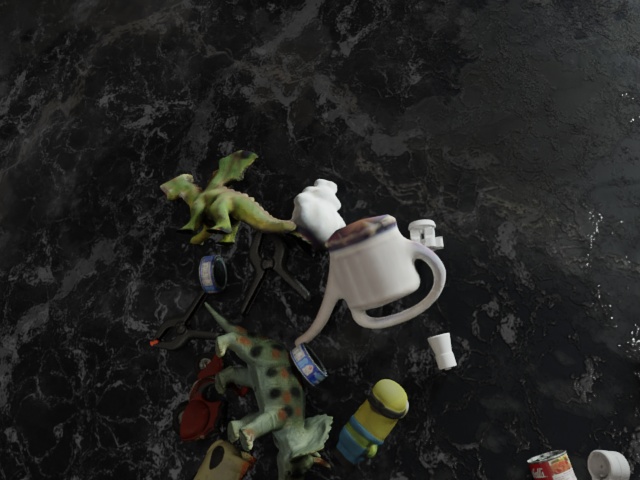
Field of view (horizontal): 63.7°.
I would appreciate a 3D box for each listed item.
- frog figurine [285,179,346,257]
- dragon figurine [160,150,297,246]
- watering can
[{"bbox_3d":[0.003,-0.057,1.125,0.137,0.122,0.161,38,74,-10],"label":"frog figurine"},{"bbox_3d":[-0.210,-0.109,1.187,0.409,0.120,0.247,-3,64,26],"label":"dragon figurine"},{"bbox_3d":[0.074,0.082,1.048,0.346,0.104,0.224,-21,91,11],"label":"watering can"}]
